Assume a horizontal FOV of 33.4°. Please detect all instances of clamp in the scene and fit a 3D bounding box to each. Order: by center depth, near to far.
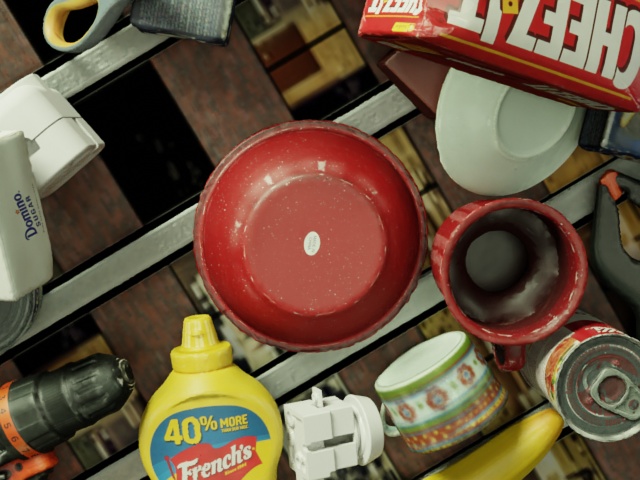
[{"bbox_3d":[0.231,0.034,0.725,0.120,0.039,0.171,-40,85,7],"label":"clamp"}]

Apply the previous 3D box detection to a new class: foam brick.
[{"bbox_3d":[0.083,-0.123,0.697,0.078,0.051,0.053,-45,98,1],"label":"foam brick"}]

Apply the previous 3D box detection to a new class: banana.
[{"bbox_3d":[0.077,0.172,0.727,0.197,0.037,0.069,-20,141,-8],"label":"banana"}]

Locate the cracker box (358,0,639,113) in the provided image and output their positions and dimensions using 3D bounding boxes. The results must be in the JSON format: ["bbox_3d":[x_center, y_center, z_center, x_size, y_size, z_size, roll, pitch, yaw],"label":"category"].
[{"bbox_3d":[0.130,-0.194,0.593,0.164,0.072,0.214,12,95,-28],"label":"cracker box"}]

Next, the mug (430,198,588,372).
[{"bbox_3d":[0.120,0.028,0.701,0.093,0.081,0.117,-9,97,-2],"label":"mug"}]

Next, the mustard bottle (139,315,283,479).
[{"bbox_3d":[-0.071,0.145,0.716,0.096,0.058,0.191,-6,96,-3],"label":"mustard bottle"}]

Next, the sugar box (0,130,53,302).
[{"bbox_3d":[-0.245,-0.016,0.638,0.176,0.048,0.093,2,112,25],"label":"sugar box"}]

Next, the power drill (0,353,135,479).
[{"bbox_3d":[-0.175,0.183,0.695,0.184,0.057,0.187,-24,87,14],"label":"power drill"}]

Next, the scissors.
[{"bbox_3d":[-0.109,-0.170,0.635,0.016,0.202,0.096,4,76,-44],"label":"scissors"}]

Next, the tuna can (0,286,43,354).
[{"bbox_3d":[-0.229,0.035,0.707,0.086,0.034,0.086,0,96,-3],"label":"tuna can"}]

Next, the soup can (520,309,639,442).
[{"bbox_3d":[0.173,0.085,0.700,0.068,0.102,0.068,0,96,-3],"label":"soup can"}]

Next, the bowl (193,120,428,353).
[{"bbox_3d":[-0.005,0.001,0.705,0.162,0.055,0.162,0,96,-3],"label":"bowl"}]
